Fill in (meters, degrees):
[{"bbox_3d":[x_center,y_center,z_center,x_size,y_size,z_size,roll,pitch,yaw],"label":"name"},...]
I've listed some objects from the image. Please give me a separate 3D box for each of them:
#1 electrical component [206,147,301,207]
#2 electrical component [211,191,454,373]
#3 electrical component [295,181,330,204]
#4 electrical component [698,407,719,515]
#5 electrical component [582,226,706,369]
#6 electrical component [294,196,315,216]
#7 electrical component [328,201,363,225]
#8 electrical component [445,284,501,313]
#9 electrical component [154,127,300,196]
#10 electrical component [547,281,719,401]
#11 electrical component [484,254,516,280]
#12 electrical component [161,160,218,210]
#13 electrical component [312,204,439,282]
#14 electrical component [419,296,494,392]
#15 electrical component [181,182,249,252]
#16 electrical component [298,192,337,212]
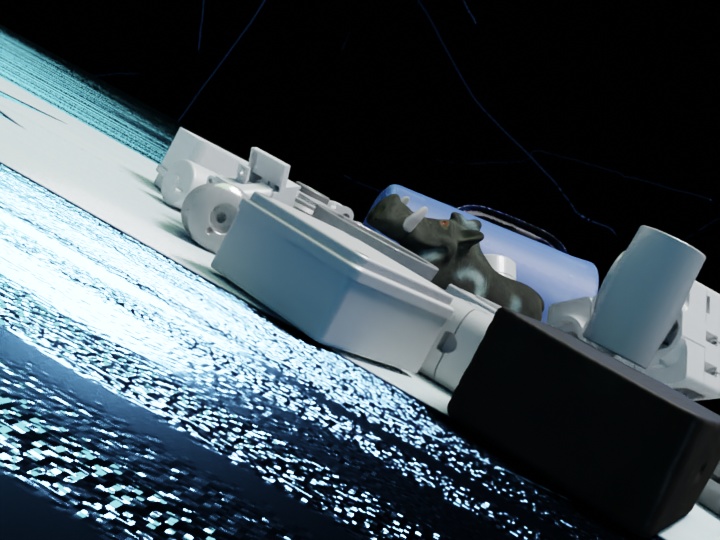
[{"bbox_3d":[-0.086,-0.048,0.821,0.064,0.081,0.042,-8,29,-44],"label":"electrical component"},{"bbox_3d":[-0.016,0.008,0.661,0.109,0.056,0.109,32,5,39],"label":"electrical component"},{"bbox_3d":[-0.064,-0.058,1.139,0.108,0.060,0.108,29,4,-2],"label":"electrical component"},{"bbox_3d":[0.280,0.150,0.833,0.079,0.063,0.121,25,5,-39],"label":"electrical component"},{"bbox_3d":[0.178,0.019,0.670,0.044,0.077,0.079,28,2,22],"label":"electrical component"},{"bbox_3d":[-0.058,-0.032,0.879,0.045,0.055,0.045,28,4,-2],"label":"electrical component"},{"bbox_3d":[-0.037,-0.050,1.225,0.078,0.058,0.057,13,4,-5],"label":"electrical component"},{"bbox_3d":[0.122,0.067,0.856,0.109,0.056,0.109,32,5,43],"label":"electrical component"},{"bbox_3d":[-0.123,-0.076,0.980,0.113,0.057,0.078,26,4,-30],"label":"electrical component"},{"bbox_3d":[0.229,0.066,0.918,0.062,0.089,0.150,24,-26,-34],"label":"electrical component"},{"bbox_3d":[0.080,0.025,1.024,0.138,0.073,0.052,5,-24,-4],"label":"electrical component"},{"bbox_3d":[-0.130,-0.063,0.899,0.040,0.040,0.078,32,5,43],"label":"electrical component"},{"bbox_3d":[0.000,0.000,0.840,0.108,0.060,0.108,28,4,-2],"label":"electrical component"},{"bbox_3d":[0.080,0.056,0.723,0.059,0.053,0.095,30,4,24],"label":"electrical component"},{"bbox_3d":[-0.106,-0.040,0.760,0.048,0.048,0.062,26,-2,-29],"label":"electrical component"},{"bbox_3d":[-0.049,-0.037,1.004,0.050,0.055,0.089,26,5,-31],"label":"electrical component"}]
